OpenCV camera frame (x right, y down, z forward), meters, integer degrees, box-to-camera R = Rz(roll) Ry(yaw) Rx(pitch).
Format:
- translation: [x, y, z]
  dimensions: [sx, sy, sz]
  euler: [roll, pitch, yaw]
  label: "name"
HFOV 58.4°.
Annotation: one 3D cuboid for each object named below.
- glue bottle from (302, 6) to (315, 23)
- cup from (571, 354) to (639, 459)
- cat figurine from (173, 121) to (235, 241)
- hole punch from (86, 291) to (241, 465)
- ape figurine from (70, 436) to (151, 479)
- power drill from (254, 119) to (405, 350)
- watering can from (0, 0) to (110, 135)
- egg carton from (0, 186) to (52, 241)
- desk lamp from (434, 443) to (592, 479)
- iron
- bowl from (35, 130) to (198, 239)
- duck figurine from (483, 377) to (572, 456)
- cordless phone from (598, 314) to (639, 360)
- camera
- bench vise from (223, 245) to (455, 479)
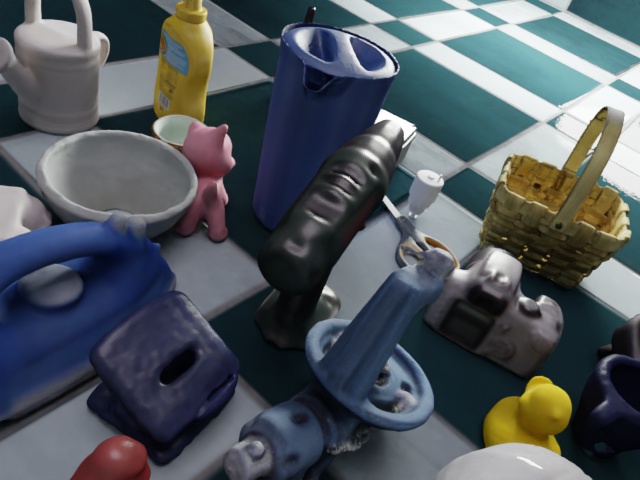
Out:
- translation: [-0.035, -0.298, 0.943]
  dimensions: [0.037, 0.173, 0.078]
  euler: [10, 39, -12]
  label: "glue bottle"
- translation: [0.292, 0.182, 0.577]
  dimensions: [0.118, 0.095, 0.091]
  euler: [-11, 48, -34]
  label: "cup"
- translation: [-0.134, -0.082, 0.687]
  dimensions: [0.067, 0.118, 0.127]
  euler: [6, 40, -17]
  label: "cat figurine"
- translation: [-0.125, 0.111, 0.482]
  dimensions: [0.101, 0.091, 0.109]
  euler: [31, 40, 14]
  label: "hole punch"
- translation: [-0.142, 0.172, 0.401]
  dimensions: [0.076, 0.092, 0.077]
  euler: [6, 40, -17]
  label: "ape figurine"
- translation: [0.005, 0.002, 0.574]
  dimensions: [0.075, 0.208, 0.230]
  euler: [27, 39, 9]
  label: "power drill"
- translation: [-0.333, -0.237, 0.722]
  dimensions: [0.101, 0.194, 0.173]
  euler: [15, 38, -6]
  label: "watering can"
- translation: [-0.338, -0.003, 0.541]
  dimensions: [0.151, 0.069, 0.107]
  euler: [3, 41, -20]
  label: "egg carton"
- translation: [0.049, 0.223, 0.326]
  dimensions: [0.204, 0.213, 0.117]
  euler: [-10, 47, -32]
  label: "desk lamp"
- translation: [-0.222, 0.038, 0.486]
  dimensions: [0.118, 0.141, 0.259]
  euler: [38, 42, 21]
  label: "iron"
- translation: [-0.225, -0.049, 0.641]
  dimensions: [0.167, 0.075, 0.167]
  euler: [12, 39, -10]
  label: "bowl"
- translation: [0.208, 0.179, 0.551]
  dimensions: [0.077, 0.086, 0.104]
  euler: [21, 38, 2]
  label: "duck figurine"
- translation: [0.430, 0.104, 0.659]
  dimensions: [0.148, 0.185, 0.094]
  euler: [-1, 43, -25]
  label: "cordless phone"
- translation: [0.217, 0.064, 0.680]
  dimensions: [0.143, 0.101, 0.137]
  euler: [29, 39, 11]
  label: "camera"
- translation: [0.030, 0.114, 0.442]
  dimensions: [0.121, 0.220, 0.208]
  euler: [29, 39, 12]
  label: "bench vise"
